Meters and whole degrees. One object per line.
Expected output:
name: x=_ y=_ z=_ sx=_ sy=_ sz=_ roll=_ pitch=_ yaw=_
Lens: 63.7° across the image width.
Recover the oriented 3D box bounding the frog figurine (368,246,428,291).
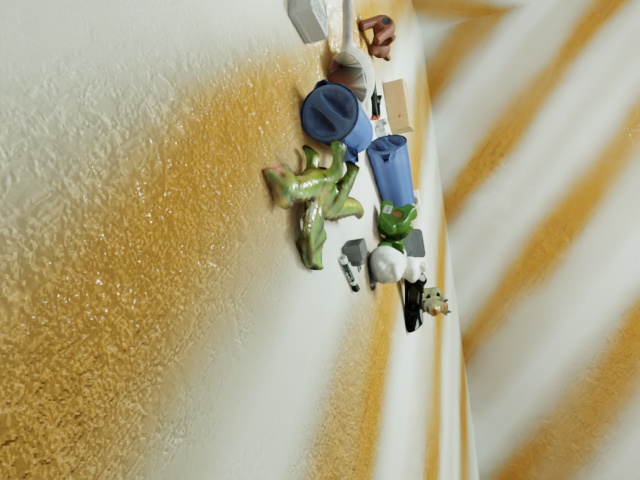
frog figurine: x=0.220 y=0.072 z=1.460 sx=0.139 sy=0.159 sz=0.122 roll=-41 pitch=118 yaw=-68

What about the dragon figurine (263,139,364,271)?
dragon figurine: x=0.003 y=-0.053 z=1.062 sx=0.403 sy=0.122 sz=0.247 roll=49 pitch=54 yaw=-53

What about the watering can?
watering can: x=0.086 y=-0.496 z=1.436 sx=0.228 sy=0.103 sz=0.343 roll=-53 pitch=131 yaw=-63
